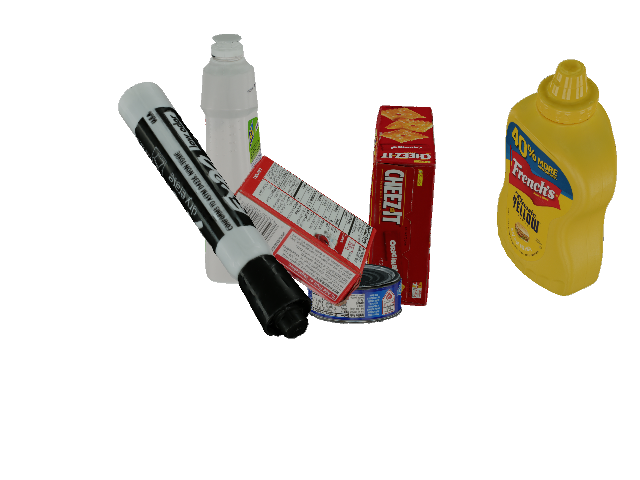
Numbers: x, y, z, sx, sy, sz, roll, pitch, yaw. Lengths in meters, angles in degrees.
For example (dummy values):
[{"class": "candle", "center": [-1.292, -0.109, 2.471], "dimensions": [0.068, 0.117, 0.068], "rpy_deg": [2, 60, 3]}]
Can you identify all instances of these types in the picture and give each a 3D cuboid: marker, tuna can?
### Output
[{"class": "marker", "center": [-0.039, -0.012, 0.382], "dimensions": [0.020, 0.020, 0.121], "rpy_deg": [0, 44, -46]}, {"class": "tuna can", "center": [0.030, 0.046, 0.960], "dimensions": [0.086, 0.034, 0.086], "rpy_deg": [-1, 13, 0]}]

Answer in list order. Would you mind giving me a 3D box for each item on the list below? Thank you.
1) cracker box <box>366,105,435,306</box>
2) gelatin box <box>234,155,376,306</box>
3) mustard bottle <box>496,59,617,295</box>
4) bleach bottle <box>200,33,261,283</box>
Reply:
[{"class": "cracker box", "center": [0.091, -0.046, 1.208], "dimensions": [0.072, 0.164, 0.213], "rpy_deg": [3, 23, 5]}, {"class": "gelatin box", "center": [-0.012, -0.007, 0.645], "dimensions": [0.089, 0.030, 0.073], "rpy_deg": [34, 22, -5]}, {"class": "mustard bottle", "center": [0.172, -0.052, 0.774], "dimensions": [0.058, 0.191, 0.096], "rpy_deg": [-22, 51, -15]}, {"class": "bleach bottle", "center": [-0.088, -0.086, 1.087], "dimensions": [0.068, 0.251, 0.102], "rpy_deg": [1, 26, 3]}]
